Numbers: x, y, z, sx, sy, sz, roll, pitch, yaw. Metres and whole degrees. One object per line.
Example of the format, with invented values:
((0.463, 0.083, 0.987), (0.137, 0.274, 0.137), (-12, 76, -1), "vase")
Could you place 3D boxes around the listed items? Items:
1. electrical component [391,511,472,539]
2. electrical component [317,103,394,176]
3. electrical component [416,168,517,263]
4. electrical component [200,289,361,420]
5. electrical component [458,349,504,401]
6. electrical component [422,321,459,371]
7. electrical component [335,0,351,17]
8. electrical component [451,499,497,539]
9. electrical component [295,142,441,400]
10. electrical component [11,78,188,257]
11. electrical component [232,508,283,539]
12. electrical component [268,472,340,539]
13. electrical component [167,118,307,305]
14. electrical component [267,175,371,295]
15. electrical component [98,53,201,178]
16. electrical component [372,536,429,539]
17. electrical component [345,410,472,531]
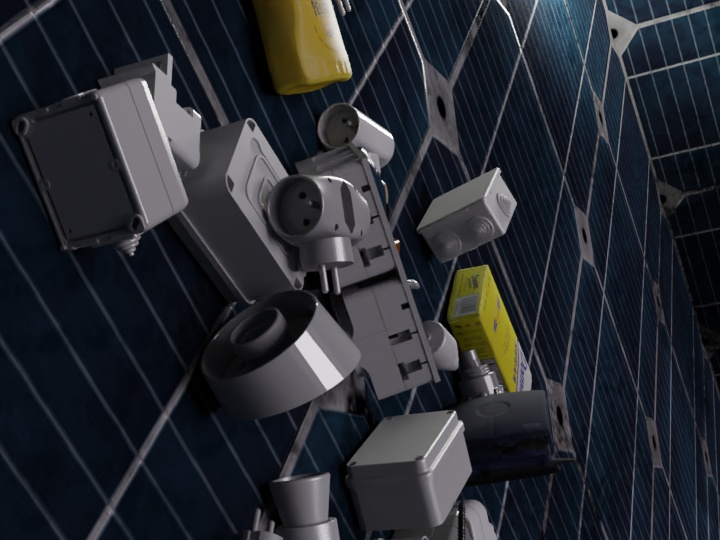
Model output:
((0.071, 0.265, 0.948), (0.096, 0.062, 0.061), (68, 25, -21), "electrical component")
((-0.001, -0.105, 0.991), (0.077, 0.043, 0.079), (22, 59, -62), "electrical component")
((0.119, -0.058, 1.171), (0.048, 0.100, 0.099), (56, 29, -14), "electrical component")
((-0.055, 0.061, 0.723), (0.064, 0.099, 0.099), (58, 30, -26), "electrical component")
((0.127, 0.117, 1.171), (0.048, 0.048, 0.062), (-10, 81, -67), "electrical component")
((0.079, 0.082, 1.085), (0.078, 0.040, 0.040), (46, 39, -51), "electrical component")
((-0.026, -0.278, 1.015), (0.075, 0.047, 0.083), (69, 25, -19), "electrical component")
((0.096, 0.268, 1.014), (0.059, 0.054, 0.095), (-7, 85, -66), "electrical component")
((0.000, 0.000, 0.870), (0.105, 0.060, 0.186), (-117, -172, -75), "electrical component")
((-0.144, -0.056, 0.621), (0.061, 0.062, 0.096), (-45, 120, -63), "electrical component")
((-0.067, 0.192, 0.691), (0.083, 0.047, 0.075), (54, 33, -43), "electrical component")
((-0.039, 0.175, 0.766), (0.045, 0.045, 0.055), (5, 75, -66), "electrical component")
((-0.084, -0.039, 0.753), (0.113, 0.057, 0.078), (59, 30, -37), "electrical component")
((-0.025, -0.022, 0.748), (0.077, 0.043, 0.079), (10, 70, -65), "electrical component")
((-0.134, -0.092, 0.688), (0.064, 0.042, 0.081), (43, 41, -58), "electrical component")
((0.038, 0.280, 0.874), (0.113, 0.057, 0.078), (64, 27, -29), "electrical component")
((0.043, 0.168, 0.913), (0.113, 0.078, 0.057), (-39, 117, -64), "electrical component")
